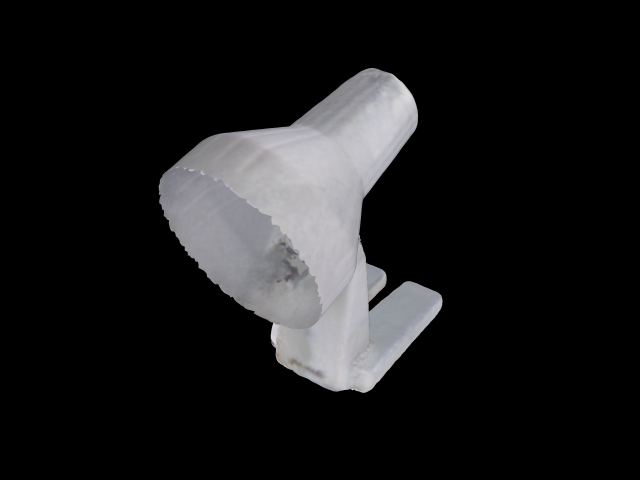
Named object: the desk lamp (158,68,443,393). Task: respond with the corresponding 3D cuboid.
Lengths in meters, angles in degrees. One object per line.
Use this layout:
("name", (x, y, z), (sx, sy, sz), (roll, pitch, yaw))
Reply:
("desk lamp", (0.004, 0.001, 0.400), (0.117, 0.214, 0.204), (22, 40, 30))
